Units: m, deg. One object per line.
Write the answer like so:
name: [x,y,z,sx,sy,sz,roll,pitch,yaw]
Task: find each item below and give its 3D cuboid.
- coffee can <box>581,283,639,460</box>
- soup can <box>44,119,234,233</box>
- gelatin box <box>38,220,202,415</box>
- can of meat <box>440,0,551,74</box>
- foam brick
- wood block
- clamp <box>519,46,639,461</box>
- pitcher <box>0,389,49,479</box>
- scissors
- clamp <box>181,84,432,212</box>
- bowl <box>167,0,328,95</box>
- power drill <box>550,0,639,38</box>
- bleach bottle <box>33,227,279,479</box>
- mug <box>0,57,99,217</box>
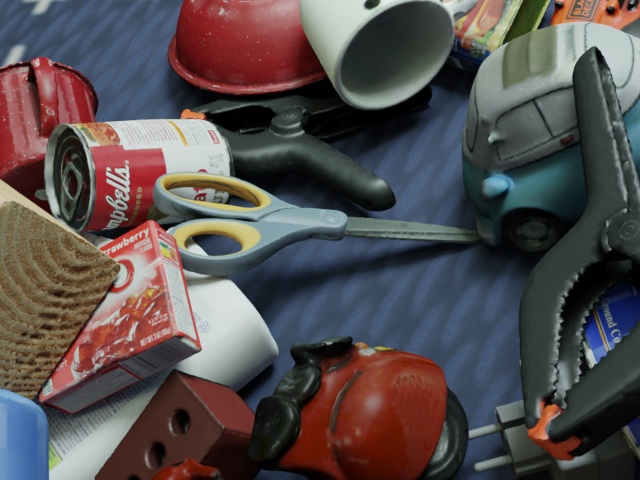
coffee can: [0.206,0.041,0.504,0.140,0.102,0.103,-28,48,22]
soup can: [-0.114,-0.042,0.679,0.102,0.069,0.069,-7,41,-37]
gelatin box: [-0.113,0.042,0.570,0.089,0.030,0.073,-27,57,14]
can of meat: [0.108,-0.167,0.736,0.084,0.057,0.102,24,86,26]
foam brick: [-0.071,0.117,0.565,0.053,0.051,0.078,41,99,38]
wood block: [-0.218,-0.007,0.579,0.206,0.090,0.091,30,84,36]
clamp: [0.142,-0.003,0.485,0.165,0.036,0.210,27,82,51]
pitcher: [-0.174,0.187,0.467,0.149,0.145,0.243,-5,66,4]
scissors: [-0.004,0.001,0.626,0.202,0.016,0.096,13,37,2]
clamp: [-0.014,-0.063,0.712,0.171,0.039,0.120,-3,39,14]
bowl: [-0.037,-0.171,0.773,0.162,0.055,0.162,-7,40,6]
power drill: [0.248,-0.149,0.699,0.188,0.057,0.184,11,61,26]
bleach bottle: [-0.149,0.105,0.608,0.250,0.068,0.103,-38,54,-12]
mug: [-0.188,-0.069,0.721,0.093,0.117,0.081,-3,52,-24]
